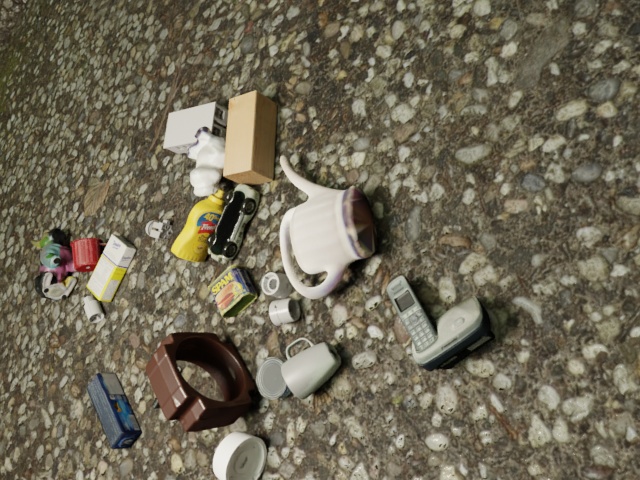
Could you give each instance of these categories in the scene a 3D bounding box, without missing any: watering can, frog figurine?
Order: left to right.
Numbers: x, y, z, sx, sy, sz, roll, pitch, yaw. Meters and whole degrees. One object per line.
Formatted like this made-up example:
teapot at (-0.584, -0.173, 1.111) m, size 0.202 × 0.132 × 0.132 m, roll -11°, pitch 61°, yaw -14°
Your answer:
frog figurine at (-0.271, -0.185, 1.302) m, size 0.136 × 0.162 × 0.122 m, roll -33°, pitch -28°, yaw 27°
watering can at (0.003, -0.055, 1.087) m, size 0.222 × 0.353 × 0.103 m, roll -19°, pitch -23°, yaw 29°
